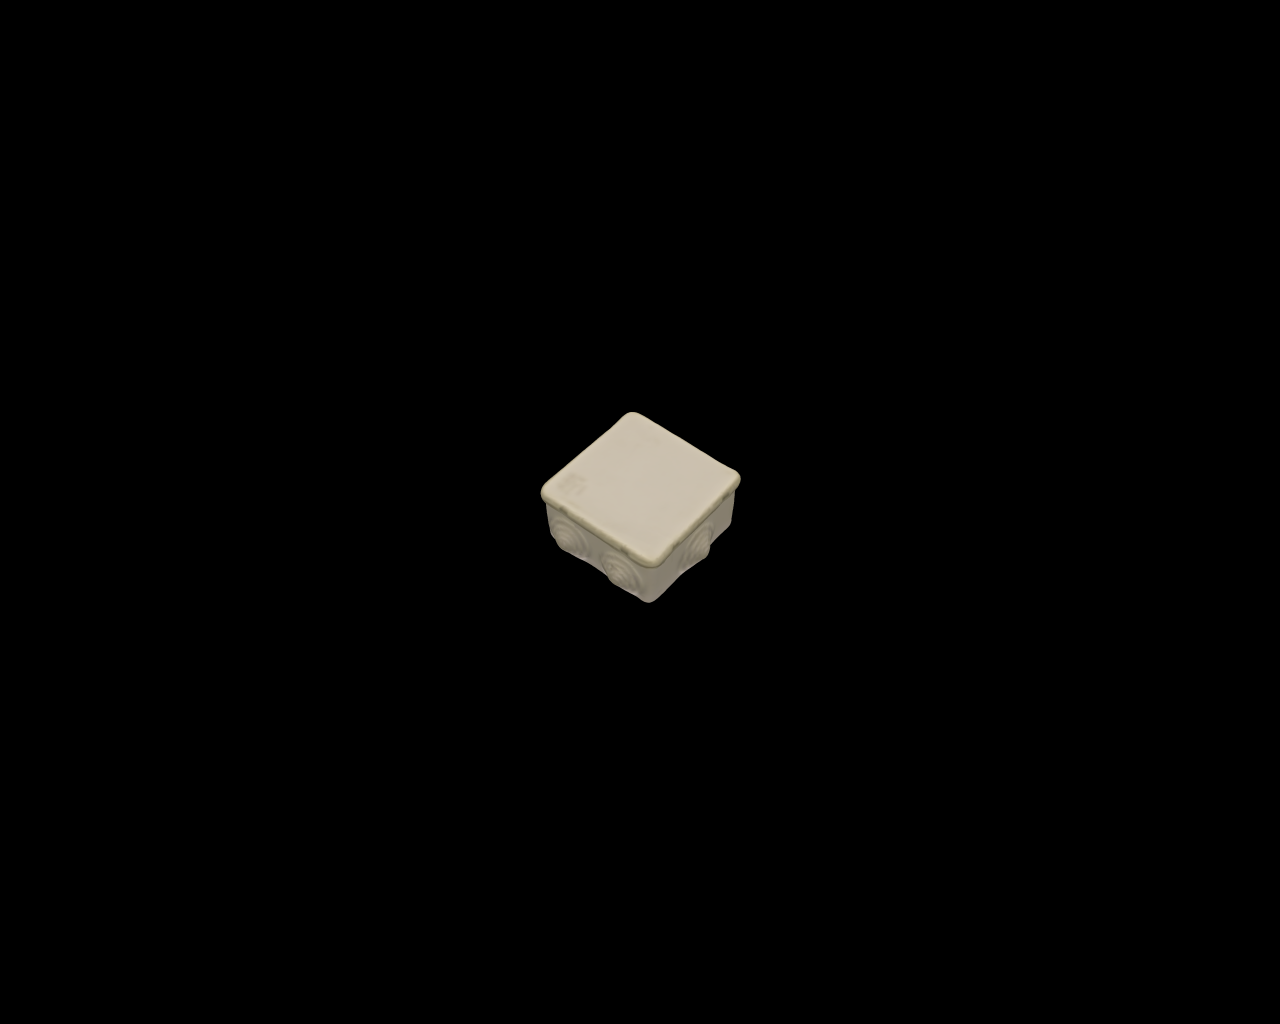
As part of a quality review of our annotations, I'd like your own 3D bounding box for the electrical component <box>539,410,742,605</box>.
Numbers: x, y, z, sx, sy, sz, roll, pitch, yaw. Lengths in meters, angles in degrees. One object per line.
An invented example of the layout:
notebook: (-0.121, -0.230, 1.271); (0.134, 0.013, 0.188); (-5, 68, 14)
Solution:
electrical component: (0.001, -0.003, 0.650); (0.100, 0.048, 0.100); (33, 58, 24)
